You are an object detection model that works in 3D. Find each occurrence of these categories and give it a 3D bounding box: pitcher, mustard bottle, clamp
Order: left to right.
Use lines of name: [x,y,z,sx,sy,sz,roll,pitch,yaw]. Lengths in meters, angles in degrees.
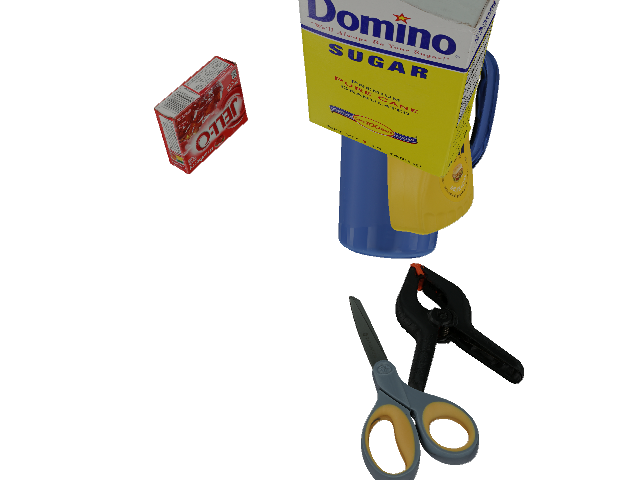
pitcher: [0.093,-0.108,1.150,0.149,0.243,0.144,11,13,31]
mustard bottle: [0.086,-0.108,0.871,0.058,0.191,0.096,11,30,35]
clamp: [0.135,0.092,1.096,0.120,0.171,0.039,2,-44,-13]

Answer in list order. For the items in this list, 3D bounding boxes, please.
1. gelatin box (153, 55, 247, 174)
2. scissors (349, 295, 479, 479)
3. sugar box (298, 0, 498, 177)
gelatin box: [-0.109,-0.118,0.997,0.030,0.089,0.073,30,-30,27]
scissors: [0.070,0.109,0.833,0.096,0.016,0.201,-2,39,3]
sugar box: [0.038,-0.099,0.561,0.093,0.048,0.176,24,-14,10]
